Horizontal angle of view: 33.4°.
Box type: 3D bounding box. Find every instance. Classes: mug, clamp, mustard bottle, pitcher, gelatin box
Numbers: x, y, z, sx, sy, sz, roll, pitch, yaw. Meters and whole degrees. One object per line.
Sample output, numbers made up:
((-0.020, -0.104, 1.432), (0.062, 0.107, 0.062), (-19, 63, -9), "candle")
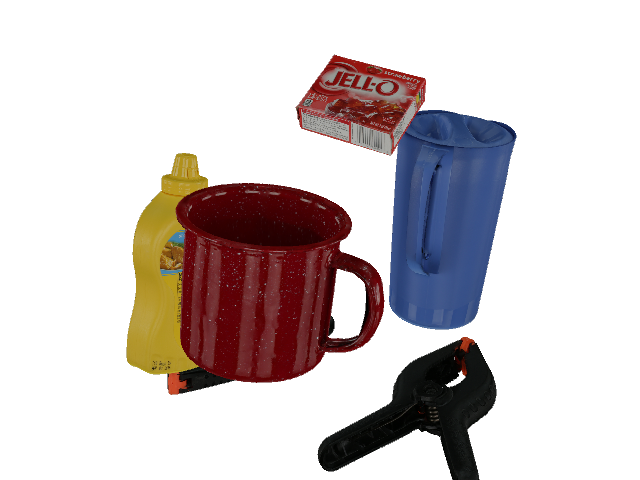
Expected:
((-0.022, 0.026, 0.571), (0.117, 0.081, 0.093), (13, 24, 16), "mug")
((0.091, 0.131, 0.796), (0.120, 0.039, 0.171), (18, 39, 32), "clamp")
((-0.125, 0.018, 0.952), (0.058, 0.192, 0.096), (17, 19, 39), "mustard bottle")
((0.140, -0.019, 1.237), (0.149, 0.243, 0.145), (-5, 26, -20), "pitcher")
((0.035, -0.117, 0.905), (0.089, 0.073, 0.030), (19, -36, 20), "gelatin box")
((-0.089, 0.108, 1.152), (0.165, 0.036, 0.209), (13, 28, 18), "clamp")
